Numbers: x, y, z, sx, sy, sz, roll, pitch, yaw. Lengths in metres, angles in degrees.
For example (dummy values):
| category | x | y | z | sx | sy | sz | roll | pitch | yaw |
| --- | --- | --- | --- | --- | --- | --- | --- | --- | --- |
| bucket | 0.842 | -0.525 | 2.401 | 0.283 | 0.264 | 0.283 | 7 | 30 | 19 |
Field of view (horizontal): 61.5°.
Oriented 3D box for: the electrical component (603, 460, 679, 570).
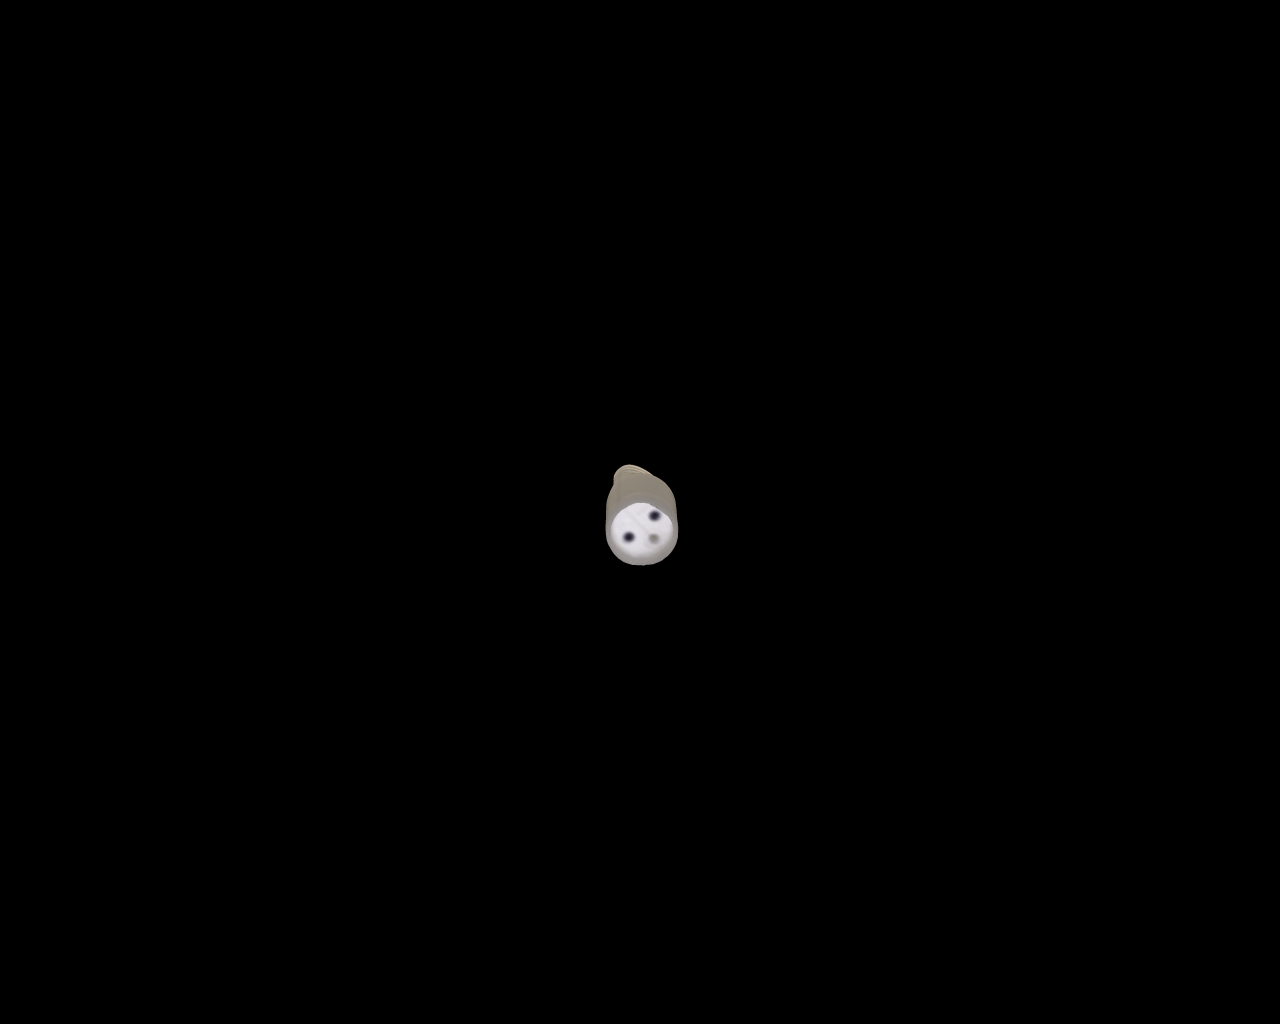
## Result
| category | x | y | z | sx | sy | sz | roll | pitch | yaw |
| --- | --- | --- | --- | --- | --- | --- | --- | --- | --- |
| electrical component | 0.001 | -0.003 | 0.650 | 0.043 | 0.043 | 0.081 | 0 | 24 | 0 |
